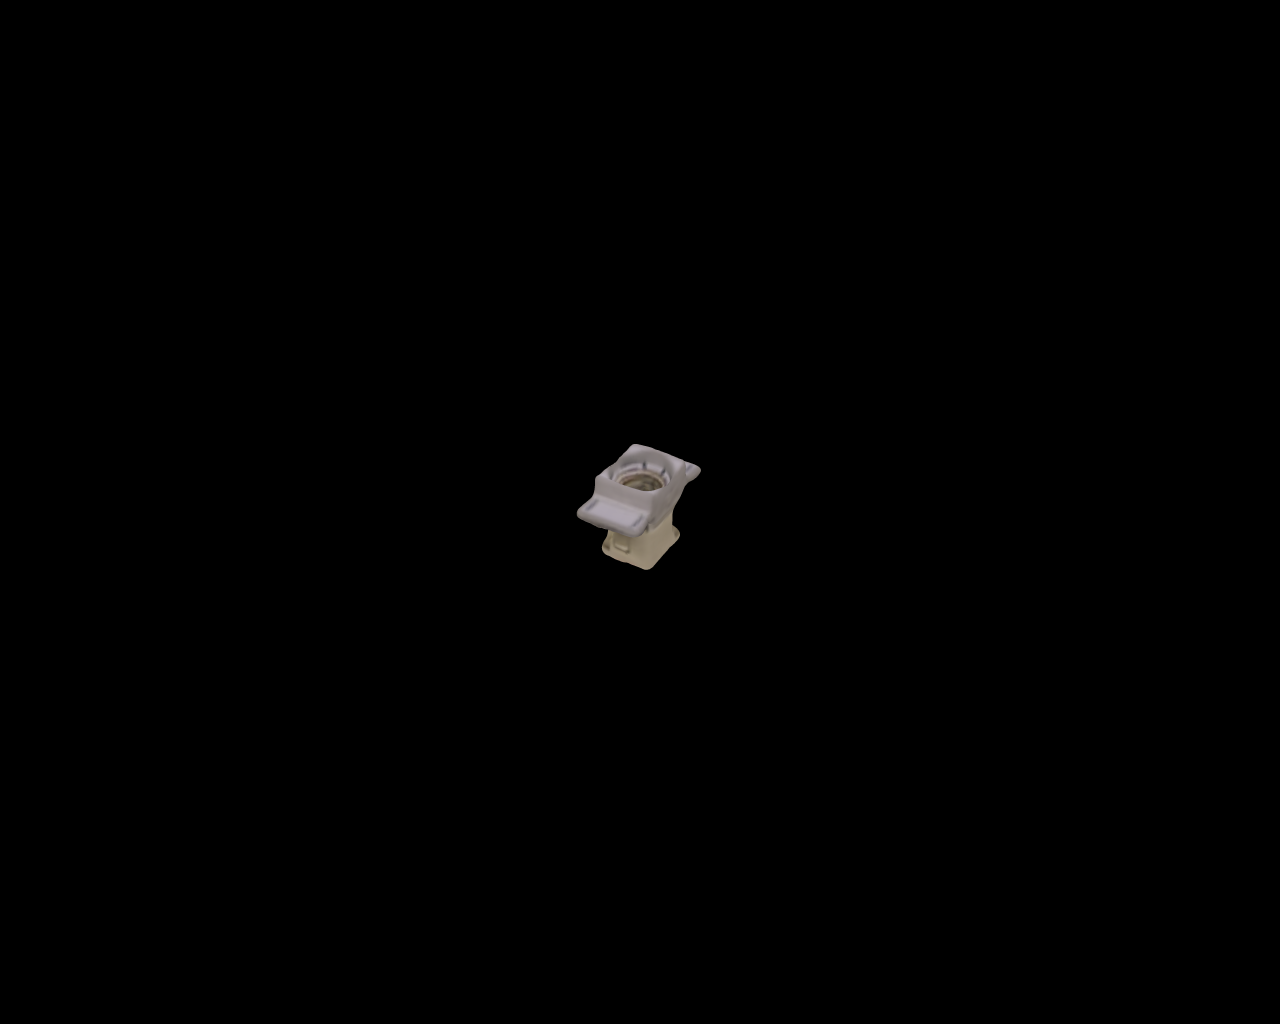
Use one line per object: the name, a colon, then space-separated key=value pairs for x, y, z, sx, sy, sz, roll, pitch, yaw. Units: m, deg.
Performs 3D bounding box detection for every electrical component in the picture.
electrical component: x=0.001 y=-0.003 z=0.650 sx=0.042 sy=0.063 sz=0.081 roll=20 pitch=41 yaw=25
